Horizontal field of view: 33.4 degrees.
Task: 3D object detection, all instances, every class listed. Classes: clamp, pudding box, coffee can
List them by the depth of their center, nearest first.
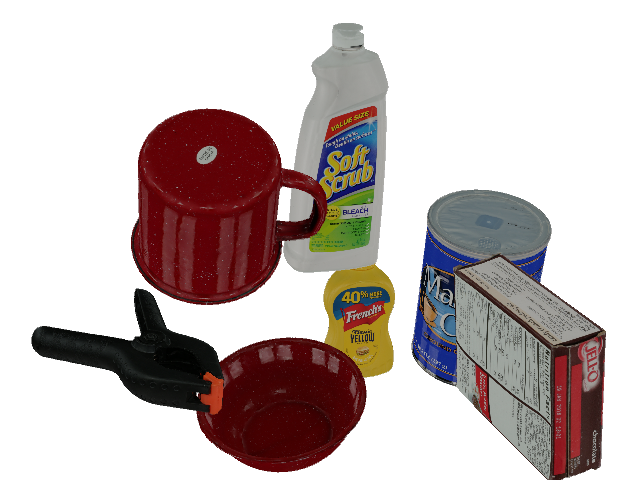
[{"bbox_3d":[0.119,0.071,0.620,0.039,0.090,0.114,-14,27,-20],"label":"pudding box"},{"bbox_3d":[-0.136,0.088,0.871,0.172,0.039,0.120,22,36,26],"label":"clamp"},{"bbox_3d":[0.136,0.042,0.919,0.103,0.140,0.103,2,33,-2],"label":"coffee can"}]

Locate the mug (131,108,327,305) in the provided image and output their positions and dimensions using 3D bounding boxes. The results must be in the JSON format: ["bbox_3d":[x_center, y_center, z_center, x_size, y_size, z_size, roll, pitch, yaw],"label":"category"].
[{"bbox_3d":[-0.054,-0.022,0.629,0.117,0.093,0.081,4,-38,-4],"label":"mug"}]

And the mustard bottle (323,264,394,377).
[{"bbox_3d":[0.052,0.090,1.443,0.096,0.192,0.058,-3,21,-9],"label":"mustard bottle"}]

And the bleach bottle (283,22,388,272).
[{"bbox_3d":[0.015,-0.093,1.079,0.102,0.251,0.068,-5,28,-12],"label":"bleach bottle"}]

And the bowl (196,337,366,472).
[{"bbox_3d":[-0.034,0.166,1.015,0.162,0.055,0.162,-5,37,3],"label":"bowl"}]
